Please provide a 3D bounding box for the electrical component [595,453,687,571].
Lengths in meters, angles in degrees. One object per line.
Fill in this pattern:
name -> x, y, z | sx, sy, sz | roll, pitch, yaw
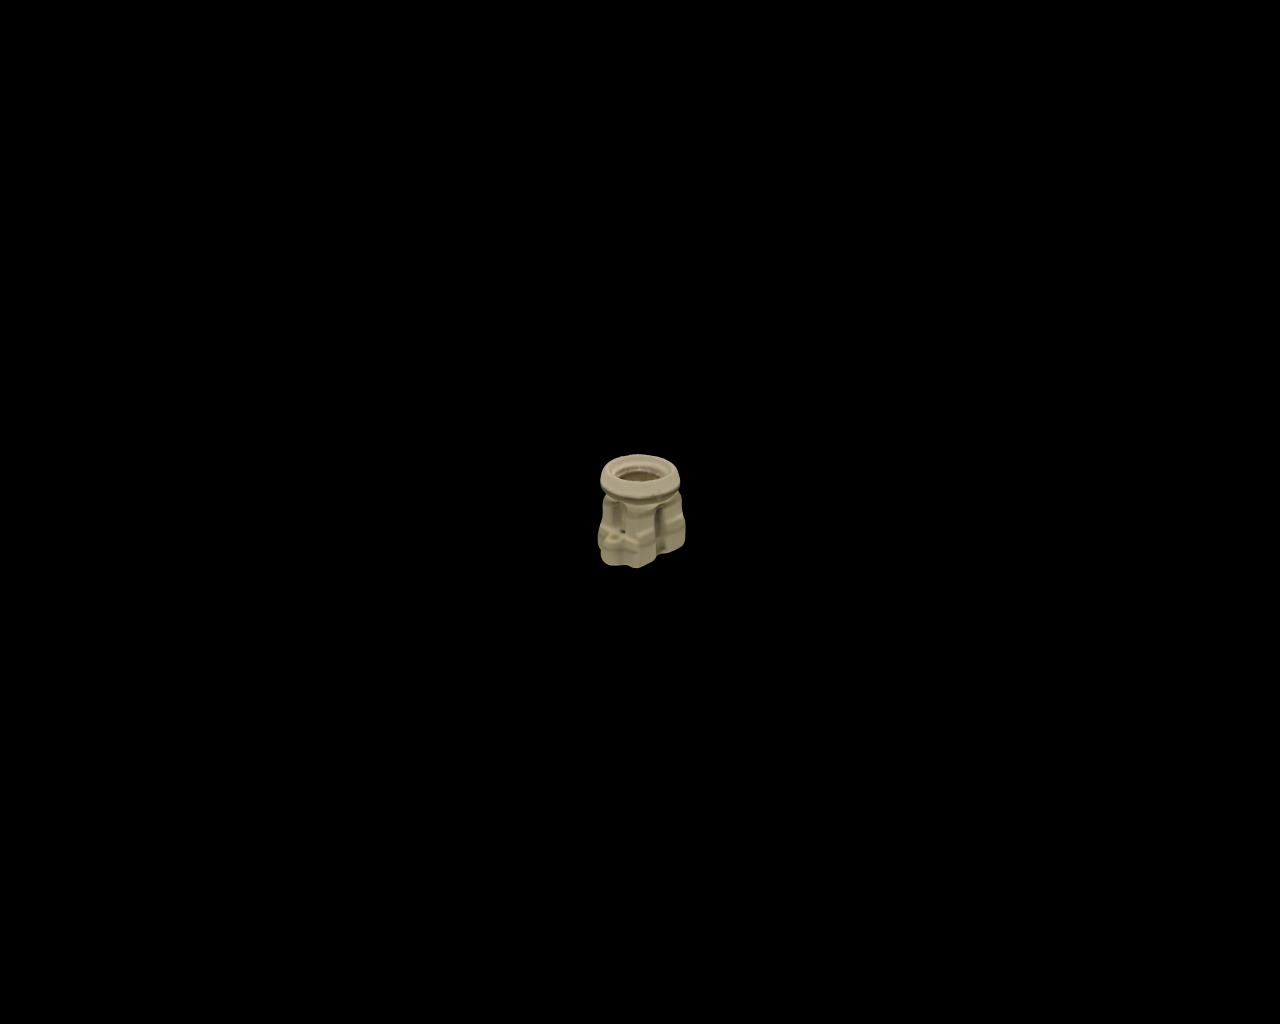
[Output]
electrical component -> 0.001, -0.003, 0.650 | 0.066, 0.055, 0.048 | -25, 37, -38
